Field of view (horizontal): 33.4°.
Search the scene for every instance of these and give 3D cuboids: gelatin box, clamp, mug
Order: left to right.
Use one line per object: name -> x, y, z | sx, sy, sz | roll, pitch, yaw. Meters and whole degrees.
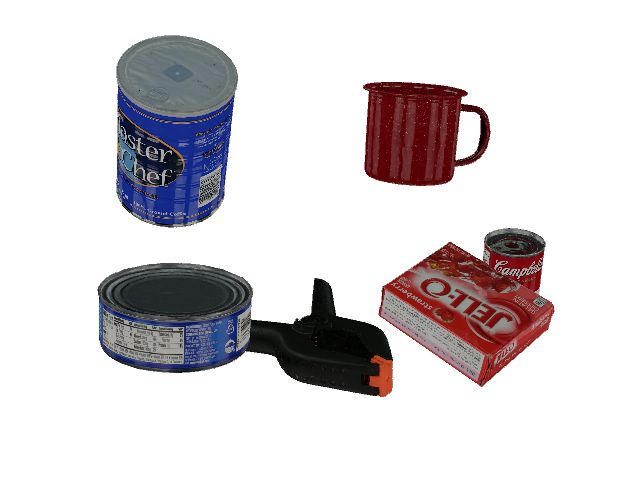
clamp -> -0.003, 0.080, 0.915 | 0.164, 0.036, 0.210 | -18, 24, -40
mug -> 0.094, -0.096, 0.959 | 0.117, 0.081, 0.093 | 2, 15, -5
gelatin box -> 0.095, 0.045, 0.697 | 0.089, 0.030, 0.073 | 33, 45, 30

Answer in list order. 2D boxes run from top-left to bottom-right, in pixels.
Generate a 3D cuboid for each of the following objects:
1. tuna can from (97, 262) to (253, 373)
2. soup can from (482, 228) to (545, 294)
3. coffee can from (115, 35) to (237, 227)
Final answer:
tuna can -> -0.081, 0.042, 0.598 | 0.086, 0.034, 0.086 | 3, 18, -1
soup can -> 0.217, 0.046, 1.216 | 0.068, 0.102, 0.068 | 0, 27, 0
coffee can -> -0.131, -0.096, 0.954 | 0.102, 0.103, 0.140 | 0, -42, -11
